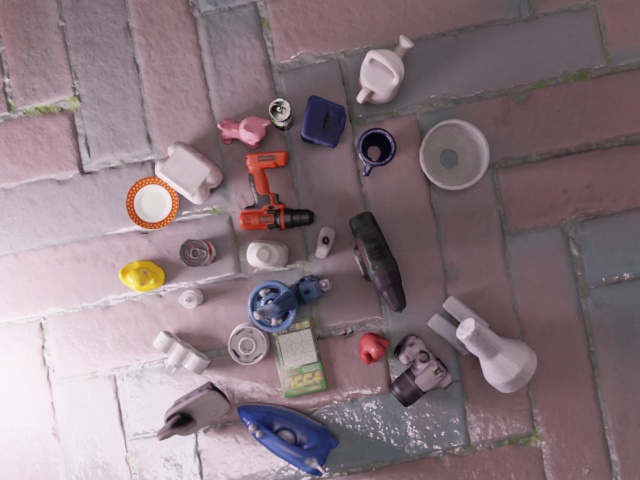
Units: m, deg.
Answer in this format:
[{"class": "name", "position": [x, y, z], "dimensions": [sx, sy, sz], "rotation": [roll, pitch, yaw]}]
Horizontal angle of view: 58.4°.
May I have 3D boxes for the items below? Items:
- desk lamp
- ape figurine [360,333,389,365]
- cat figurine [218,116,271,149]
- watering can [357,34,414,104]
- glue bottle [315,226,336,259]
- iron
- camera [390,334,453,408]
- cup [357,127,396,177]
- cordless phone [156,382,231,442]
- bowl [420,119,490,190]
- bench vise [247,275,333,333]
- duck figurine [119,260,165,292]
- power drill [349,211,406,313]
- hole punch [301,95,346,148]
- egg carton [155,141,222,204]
[{"class": "desk lamp", "position": [0.363, 0.233, 1.298], "dimensions": [0.203, 0.213, 0.118], "rotation": [39, 89, 1]}, {"class": "ape figurine", "position": [0.130, 0.258, 1.356], "dimensions": [0.078, 0.092, 0.076], "rotation": [-23, 89, -1]}, {"class": "cat figurine", "position": [-0.179, -0.261, 1.354], "dimensions": [0.128, 0.117, 0.067], "rotation": [8, 88, 0]}, {"class": "watering can", "position": [0.146, -0.394, 1.322], "dimensions": [0.101, 0.194, 0.173], "rotation": [17, 88, 1]}, {"class": "glue bottle", "position": [0.012, 0.005, 1.321], "dimensions": [0.037, 0.173, 0.078], "rotation": [16, 88, 1]}, {"class": "iron", "position": [-0.088, 0.462, 1.324], "dimensions": [0.258, 0.141, 0.119], "rotation": [26, 89, 0]}, {"class": "camera", "position": [0.223, 0.318, 1.351], "dimensions": [0.137, 0.101, 0.143], "rotation": [-42, 89, -1]}, {"class": "cup", "position": [0.127, -0.201, 1.366], "dimensions": [0.091, 0.095, 0.118], "rotation": [21, 88, 0]}, {"class": "cordless phone", "position": [-0.290, 0.403, 1.303], "dimensions": [0.147, 0.185, 0.094], "rotation": [-34, 89, -1]}, {"class": "bowl", "position": [0.317, -0.200, 1.378], "dimensions": [0.167, 0.074, 0.167], "rotation": [0, 88, 0]}, {"class": "bench vise", "position": [-0.080, 0.128, 1.294], "dimensions": [0.207, 0.219, 0.121], "rotation": [-40, 89, -1]}, {"class": "duck figurine", "position": [-0.430, 0.087, 1.359], "dimensions": [0.104, 0.086, 0.077], "rotation": [8, 88, 0]}, {"class": "power drill", "position": [0.130, 0.049, 1.303], "dimensions": [0.075, 0.208, 0.230], "rotation": [-23, 89, -1]}, {"class": "hole punch", "position": [0.009, -0.283, 1.370], "dimensions": [0.101, 0.091, 0.109], "rotation": [12, 88, 0]}, {"class": "egg carton", "position": [-0.314, -0.162, 1.375], "dimensions": [0.150, 0.069, 0.107], "rotation": [36, 89, 1]}]
